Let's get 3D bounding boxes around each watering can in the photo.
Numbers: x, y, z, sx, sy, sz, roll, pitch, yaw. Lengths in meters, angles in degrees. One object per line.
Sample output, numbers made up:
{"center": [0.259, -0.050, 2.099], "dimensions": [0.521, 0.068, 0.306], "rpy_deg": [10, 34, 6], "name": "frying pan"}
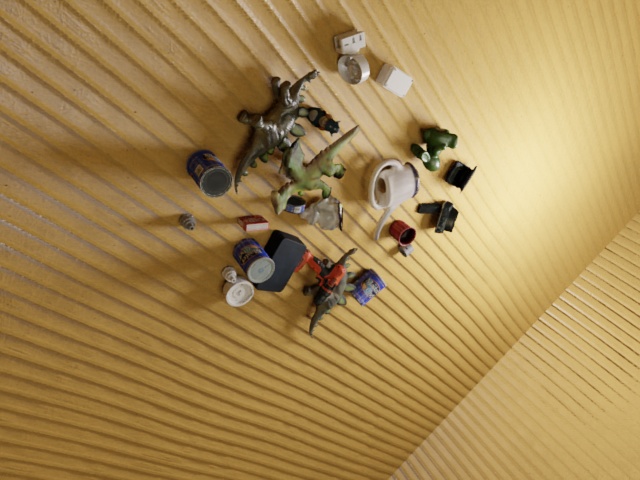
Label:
{"center": [0.286, -0.173, 2.043], "dimensions": [0.226, 0.105, 0.340], "rpy_deg": [-20, 127, -23], "name": "watering can"}

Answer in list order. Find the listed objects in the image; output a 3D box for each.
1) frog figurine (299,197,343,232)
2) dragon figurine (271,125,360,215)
{"center": [0.006, -0.097, 1.926], "dimensions": [0.159, 0.126, 0.134], "rpy_deg": [1, 136, 7], "name": "frog figurine"}
{"center": [-0.031, -0.258, 1.727], "dimensions": [0.410, 0.123, 0.240], "rpy_deg": [-58, 148, 2], "name": "dragon figurine"}
